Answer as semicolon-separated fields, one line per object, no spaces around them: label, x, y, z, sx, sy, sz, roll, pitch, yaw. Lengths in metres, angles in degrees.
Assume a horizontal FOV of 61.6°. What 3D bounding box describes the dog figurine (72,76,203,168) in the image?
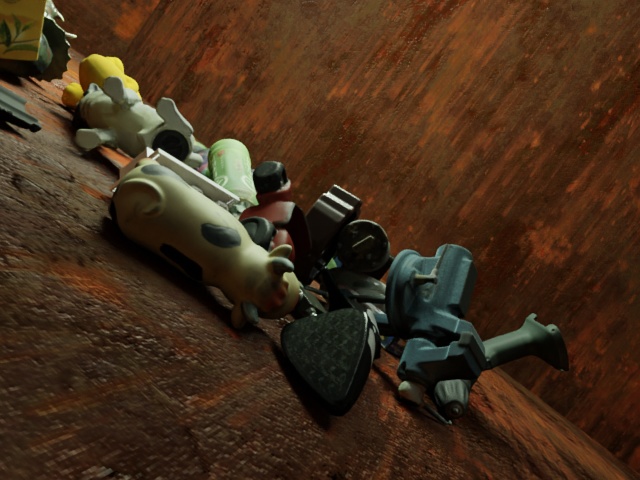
dog figurine;-0.262;-0.157;0.772;0.172;0.121;0.191;40;-2;-26

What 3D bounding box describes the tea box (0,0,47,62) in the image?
tea box;-0.362;-0.236;0.516;0.068;0.098;0.169;37;30;22

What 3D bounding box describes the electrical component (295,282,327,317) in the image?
electrical component;-0.017;0.081;0.680;0.094;0.021;0.063;51;5;35

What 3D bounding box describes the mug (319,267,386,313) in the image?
mug;0.059;0.088;0.895;0.107;0.081;0.110;28;-22;-30

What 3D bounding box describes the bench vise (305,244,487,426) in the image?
bench vise;0.101;0.104;0.708;0.241;0.223;0.128;1;-25;37

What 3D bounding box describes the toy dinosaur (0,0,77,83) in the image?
toy dinosaur;-0.477;-0.312;0.829;0.192;0.131;0.405;34;10;-34

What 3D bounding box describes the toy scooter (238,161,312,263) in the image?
toy scooter;-0.055;0.005;0.651;0.184;0.075;0.135;-78;156;-44

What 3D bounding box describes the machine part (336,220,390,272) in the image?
machine part;0.071;0.013;0.846;0.079;0.079;0.243;37;3;8

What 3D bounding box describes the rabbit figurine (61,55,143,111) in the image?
rabbit figurine;-0.353;-0.232;0.890;0.162;0.122;0.173;58;-18;1

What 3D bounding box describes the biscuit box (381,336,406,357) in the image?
biscuit box;0.100;0.131;0.967;0.062;0.059;0.203;34;4;-35

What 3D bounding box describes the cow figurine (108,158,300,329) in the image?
cow figurine;-0.098;0.006;0.490;0.195;0.085;0.127;38;-3;-18

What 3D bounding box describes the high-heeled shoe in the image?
high-heeled shoe;0.028;0.124;0.525;0.249;0.086;0.145;-86;155;-66

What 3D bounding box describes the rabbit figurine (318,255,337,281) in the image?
rabbit figurine;-0.022;0.017;1.144;0.159;0.121;0.170;30;-15;-2

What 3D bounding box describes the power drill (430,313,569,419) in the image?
power drill;0.258;0.187;0.808;0.232;0.207;0.086;-99;167;-83

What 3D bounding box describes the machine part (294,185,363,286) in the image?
machine part;-0.002;-0.003;0.833;0.056;0.179;0.179;34;3;8

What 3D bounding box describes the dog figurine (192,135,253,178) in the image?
dog figurine;-0.223;-0.135;1.013;0.219;0.108;0.191;32;6;4

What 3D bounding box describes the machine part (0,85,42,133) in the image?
machine part;-0.360;-0.164;0.560;0.139;0.039;0.084;39;7;13

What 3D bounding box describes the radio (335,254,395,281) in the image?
radio;0.072;0.049;1.196;0.073;0.131;0.230;36;3;-14
